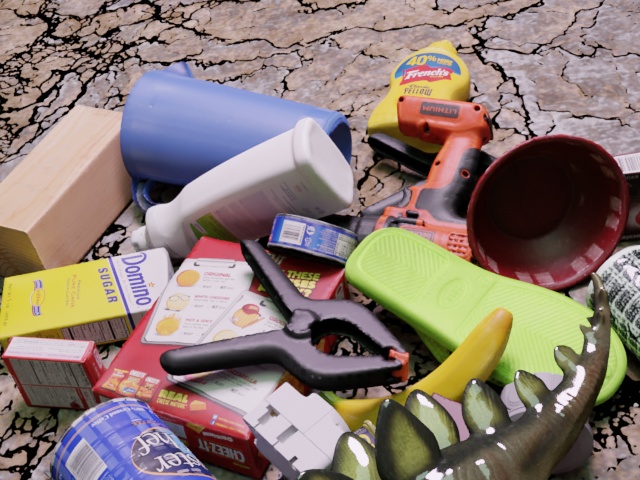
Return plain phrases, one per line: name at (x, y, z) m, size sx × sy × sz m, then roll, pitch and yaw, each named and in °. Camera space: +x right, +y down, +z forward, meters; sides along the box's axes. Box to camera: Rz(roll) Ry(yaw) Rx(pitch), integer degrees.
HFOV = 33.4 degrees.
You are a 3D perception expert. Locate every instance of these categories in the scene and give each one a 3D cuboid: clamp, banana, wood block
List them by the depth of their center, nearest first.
banana at (0.088, 0.127, 0.929) m, size 0.198 × 0.037 × 0.069 m, roll -27°, pitch 79°, yaw 21°
clamp at (-0.025, 0.088, 0.939) m, size 0.210 × 0.036 × 0.164 m, roll 22°, pitch 52°, yaw 23°
clamp at (0.125, -0.076, 1.170) m, size 0.171 × 0.039 × 0.120 m, roll -6°, pitch 61°, yaw 4°
wood block at (-0.289, -0.052, 1.210) m, size 0.090 × 0.091 × 0.205 m, roll 12°, pitch 48°, yaw 26°

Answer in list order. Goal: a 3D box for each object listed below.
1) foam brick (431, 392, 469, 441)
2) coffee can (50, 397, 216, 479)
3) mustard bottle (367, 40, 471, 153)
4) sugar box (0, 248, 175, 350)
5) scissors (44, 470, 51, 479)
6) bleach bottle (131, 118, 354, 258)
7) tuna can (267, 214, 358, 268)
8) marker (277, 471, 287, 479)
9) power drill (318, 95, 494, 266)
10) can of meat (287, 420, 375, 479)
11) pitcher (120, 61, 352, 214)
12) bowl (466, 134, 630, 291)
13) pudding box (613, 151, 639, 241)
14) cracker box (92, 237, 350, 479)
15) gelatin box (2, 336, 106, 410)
foam brick at (0.106, 0.177, 0.884) m, size 0.053 × 0.078 × 0.051 m, roll 21°, pitch 51°, yaw 28°
coffee can at (-0.140, 0.208, 0.864) m, size 0.102 × 0.103 × 0.140 m, roll -34°, pitch 47°, yaw -22°
mustard bottle at (0.127, -0.177, 1.269) m, size 0.096 × 0.058 × 0.191 m, roll 6°, pitch 45°, yaw 21°
sugar box at (-0.239, 0.066, 1.106) m, size 0.176 × 0.048 × 0.093 m, roll -13°, pitch 42°, yaw 1°
scissors at (-0.152, 0.232, 0.931) m, size 0.096 × 0.016 × 0.202 m, roll -34°, pitch 47°, yaw -24°
bleach bottle at (-0.095, -0.039, 1.110) m, size 0.251 × 0.102 × 0.068 m, roll -19°, pitch 45°, yaw 25°
tuna can at (-0.007, 0.001, 1.047) m, size 0.086 × 0.086 × 0.034 m, roll 12°, pitch 84°, yaw 24°
marker at (-0.032, 0.218, 0.916) m, size 0.020 × 0.020 × 0.121 m, roll 5°, pitch 45°, yaw 18°
power drill at (0.096, -0.057, 1.112) m, size 0.185 × 0.057 × 0.187 m, roll 10°, pitch 70°, yaw 17°
can of meat at (0.032, 0.212, 0.880) m, size 0.084 × 0.057 × 0.102 m, roll -29°, pitch 44°, yaw -13°
pitcher at (-0.095, -0.099, 1.201) m, size 0.243 × 0.149 × 0.144 m, roll 13°, pitch 32°, yaw 20°
bowl at (0.212, -0.032, 1.033) m, size 0.162 × 0.162 × 0.055 m, roll -16°, pitch 23°, yaw -3°
pudding box at (0.342, -0.046, 1.056) m, size 0.113 × 0.090 × 0.039 m, roll -5°, pitch 41°, yaw 9°
cracker box at (-0.086, 0.104, 1.011) m, size 0.164 × 0.072 × 0.213 m, roll 12°, pitch 47°, yaw 22°
gelatin box at (-0.249, 0.128, 1.022) m, size 0.089 × 0.073 × 0.030 m, roll 1°, pitch 43°, yaw 15°
